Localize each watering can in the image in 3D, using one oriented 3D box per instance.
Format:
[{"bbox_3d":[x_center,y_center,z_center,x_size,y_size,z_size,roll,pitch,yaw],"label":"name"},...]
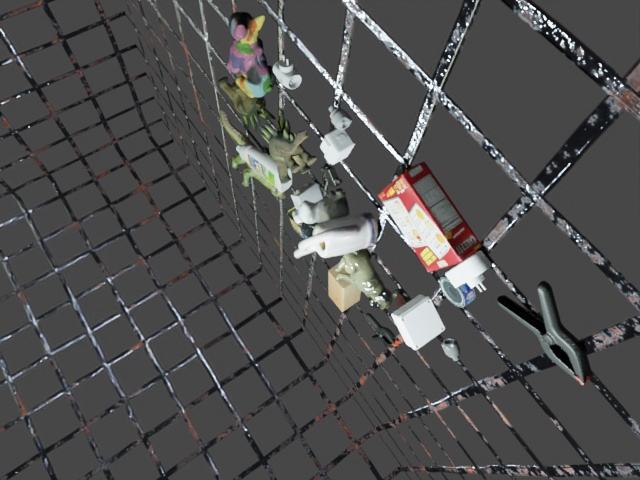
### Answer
[{"bbox_3d":[0.040,-0.003,1.493,0.344,0.225,0.104,146,111,-75],"label":"watering can"}]

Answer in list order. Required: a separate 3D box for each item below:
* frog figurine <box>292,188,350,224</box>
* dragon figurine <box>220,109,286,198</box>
[{"bbox_3d":[0.005,-0.078,1.555,0.138,0.161,0.120,28,147,59],"label":"frog figurine"},{"bbox_3d":[-0.248,-0.331,2.016,0.243,0.124,0.404,5,128,49],"label":"dragon figurine"}]
